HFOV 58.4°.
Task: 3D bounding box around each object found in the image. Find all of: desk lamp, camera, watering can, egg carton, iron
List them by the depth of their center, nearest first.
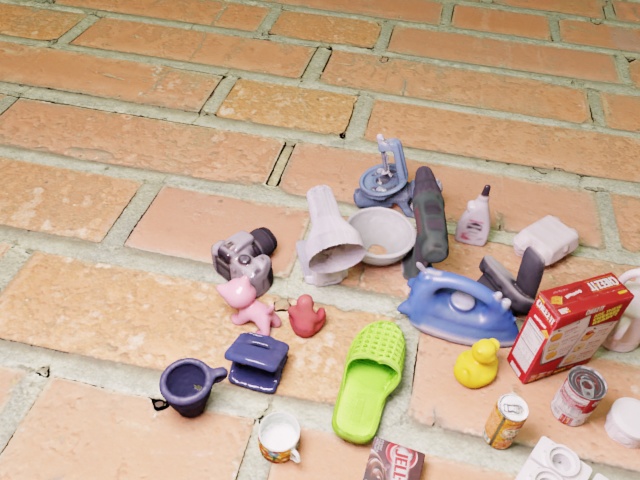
[{"bbox_3d":[0.624,0.124,1.144,0.100,0.194,0.173,11,45,8],"label":"watering can"},{"bbox_3d":[0.295,0.126,1.157,0.257,0.141,0.119,17,46,13],"label":"iron"},{"bbox_3d":[0.011,0.004,1.209,0.118,0.214,0.203,-9,46,-12],"label":"desk lamp"},{"bbox_3d":[-0.148,0.030,1.253,0.142,0.101,0.137,33,52,26],"label":"camera"},{"bbox_3d":[0.531,0.006,1.345,0.151,0.069,0.107,-26,52,-27],"label":"egg carton"}]

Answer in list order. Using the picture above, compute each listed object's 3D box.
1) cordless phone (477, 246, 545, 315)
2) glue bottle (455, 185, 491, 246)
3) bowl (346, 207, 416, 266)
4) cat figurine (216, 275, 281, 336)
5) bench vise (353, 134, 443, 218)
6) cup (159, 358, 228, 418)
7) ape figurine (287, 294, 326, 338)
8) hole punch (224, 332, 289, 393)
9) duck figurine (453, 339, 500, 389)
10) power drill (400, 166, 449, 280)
[{"bbox_3d":[0.407,0.061,1.199,0.094,0.185,0.147,-20,49,-21],"label":"cordless phone"},{"bbox_3d":[0.366,-0.060,1.326,0.078,0.173,0.037,10,45,7],"label":"glue bottle"},{"bbox_3d":[0.134,0.004,1.316,0.167,0.075,0.167,2,45,-2],"label":"bowl"},{"bbox_3d":[-0.142,0.124,1.147,0.127,0.118,0.067,24,48,19],"label":"cat figurine"},{"bbox_3d":[0.191,-0.164,1.386,0.207,0.220,0.121,-7,46,-11],"label":"bench vise"},{"bbox_3d":[-0.219,0.267,1.015,0.118,0.095,0.091,-14,48,-17],"label":"cup"},{"bbox_3d":[-0.029,0.145,1.152,0.077,0.092,0.076,17,46,13],"label":"ape figurine"},{"bbox_3d":[-0.118,0.217,1.075,0.108,0.091,0.101,12,46,9],"label":"hole punch"},{"bbox_3d":[0.305,0.228,1.095,0.105,0.086,0.077,-30,54,-29],"label":"duck figurine"},{"bbox_3d":[0.225,-0.017,1.248,0.075,0.208,0.229,0,45,-3],"label":"power drill"}]
